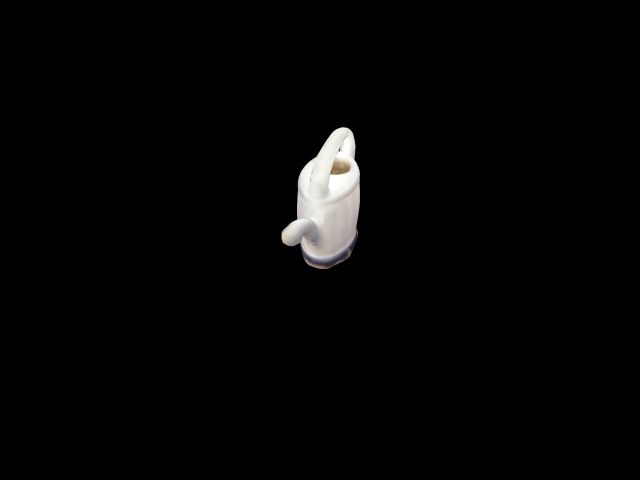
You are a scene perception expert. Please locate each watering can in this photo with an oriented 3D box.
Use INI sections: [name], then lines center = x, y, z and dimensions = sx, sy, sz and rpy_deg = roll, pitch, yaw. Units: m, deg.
[watering can]
center = 0.003, -0.043, 0.850
dimensions = 0.104, 0.219, 0.356
rpy_deg = 11, 41, 13
